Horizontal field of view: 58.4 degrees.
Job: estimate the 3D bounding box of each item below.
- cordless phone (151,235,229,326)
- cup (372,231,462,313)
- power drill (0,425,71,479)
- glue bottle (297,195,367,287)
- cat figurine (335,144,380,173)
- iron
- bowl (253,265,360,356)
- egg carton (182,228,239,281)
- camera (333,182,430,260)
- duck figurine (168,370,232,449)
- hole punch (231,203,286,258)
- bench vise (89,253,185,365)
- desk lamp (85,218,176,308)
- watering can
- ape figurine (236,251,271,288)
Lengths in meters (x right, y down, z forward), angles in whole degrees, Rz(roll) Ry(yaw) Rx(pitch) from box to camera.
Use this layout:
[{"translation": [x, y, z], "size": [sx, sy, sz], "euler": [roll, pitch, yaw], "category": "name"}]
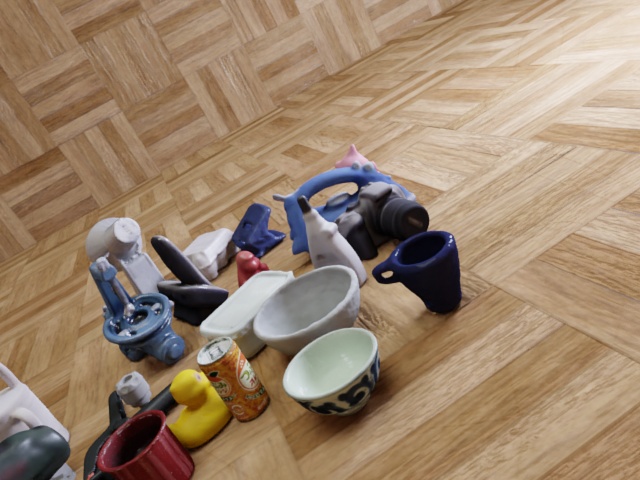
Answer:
[{"translation": [-0.272, 0.062, 1.098], "size": [0.147, 0.185, 0.094], "euler": [-1, 35, 49], "category": "cordless phone"}, {"translation": [0.136, 0.053, 0.757], "size": [0.117, 0.095, 0.091], "euler": [-22, 23, 15], "category": "cup"}, {"translation": [-0.323, 0.316, 0.572], "size": [0.075, 0.209, 0.230], "euler": [-12, 27, 35], "category": "power drill"}, {"translation": [0.008, 0.003, 0.913], "size": [0.078, 0.173, 0.037], "euler": [-11, 28, 36], "category": "glue bottle"}, {"translation": [0.090, -0.145, 1.218], "size": [0.067, 0.118, 0.127], "euler": [-36, 23, -18], "category": "cat figurine"}, {"translation": [0.042, -0.077, 1.093], "size": [0.258, 0.142, 0.118], "euler": [-27, 22, 3], "category": "iron"}, {"translation": [-0.008, 0.113, 0.823], "size": [0.167, 0.075, 0.167], "euler": [-24, 22, 11], "category": "bowl"}, {"translation": [-0.252, 0.034, 1.292], "size": [0.107, 0.069, 0.150], "euler": [-14, 26, 31], "category": "egg carton"}, {"translation": [0.110, -0.038, 0.982], "size": [0.143, 0.101, 0.136], "euler": [-35, 23, -16], "category": "camera"}, {"translation": [-0.170, 0.218, 0.770], "size": [0.077, 0.086, 0.105], "euler": [-3, 33, 46], "category": "duck figurine"}, {"translation": [-0.144, -0.020, 1.254], "size": [0.101, 0.091, 0.108], "euler": [-37, 24, -21], "category": "hole punch"}, {"translation": [-0.355, 0.127, 1.007], "size": [0.206, 0.220, 0.122], "euler": [-13, 27, 33], "category": "bench vise"}, {"translation": [-0.402, 0.045, 1.252], "size": [0.202, 0.214, 0.118], "euler": [1, 36, 50], "category": "desk lamp"}, {"translation": [-0.497, 0.273, 0.890], "size": [0.172, 0.194, 0.101], "euler": [-21, 23, 17], "category": "watering can"}, {"translation": [-0.124, 0.062, 1.049], "size": [0.076, 0.092, 0.078], "euler": [-9, 29, 40], "category": "ape figurine"}]
